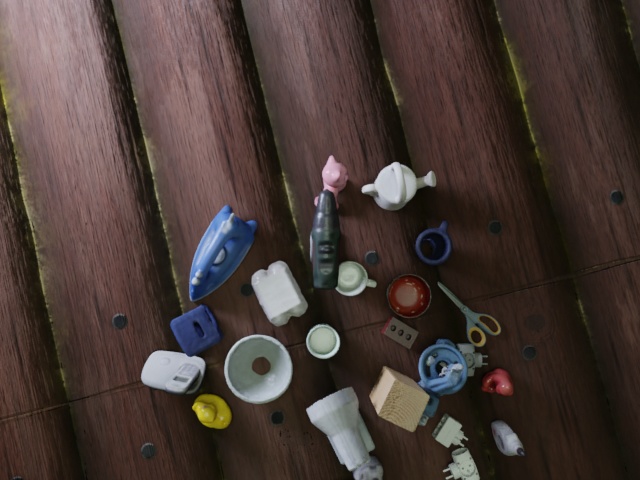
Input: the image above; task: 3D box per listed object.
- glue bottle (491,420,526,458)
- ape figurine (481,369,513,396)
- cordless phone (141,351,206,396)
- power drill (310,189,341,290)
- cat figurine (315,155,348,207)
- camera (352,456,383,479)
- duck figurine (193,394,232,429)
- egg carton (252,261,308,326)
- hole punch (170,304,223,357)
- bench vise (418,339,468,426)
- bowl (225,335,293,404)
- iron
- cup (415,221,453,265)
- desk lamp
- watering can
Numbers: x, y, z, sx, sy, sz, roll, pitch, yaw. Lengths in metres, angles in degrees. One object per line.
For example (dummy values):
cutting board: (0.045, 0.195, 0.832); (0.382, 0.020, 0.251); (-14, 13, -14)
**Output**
glue bottle: (0.457, 0.488, 1.370); (0.037, 0.173, 0.078); (-19, 86, -2)
ape figurine: (0.449, 0.360, 1.420); (0.078, 0.092, 0.076); (40, 86, 3)
cordless phone: (-0.358, 0.326, 1.364); (0.147, 0.185, 0.094); (8, 85, 0)
power drill: (0.013, 0.005, 1.383); (0.075, 0.208, 0.230); (-1, 85, 0)
cat figurine: (0.031, -0.141, 1.440); (0.067, 0.117, 0.128); (16, 85, 1)
camera: (0.091, 0.615, 1.391); (0.137, 0.101, 0.143); (-7, 86, -1)
duck figurine: (-0.268, 0.428, 1.407); (0.104, 0.086, 0.077); (35, 86, 2)
egg carton: (-0.104, 0.135, 1.441); (0.107, 0.069, 0.150); (-29, 86, -3)
hole punch: (-0.304, 0.223, 1.420); (0.101, 0.091, 0.109); (-30, 86, -3)
bench vise: (0.293, 0.345, 1.355); (0.121, 0.219, 0.207); (6, 85, 0)
bowl: (-0.150, 0.317, 1.423); (0.167, 0.074, 0.167); (0, 86, -1)
iron: (-0.261, 0.041, 1.409); (0.118, 0.141, 0.258); (29, 86, 2)
cup: (0.285, 0.008, 1.444); (0.091, 0.095, 0.118); (26, 86, 1)
desk lamp: (0.059, 0.443, 1.347); (0.118, 0.213, 0.203); (-27, 86, -2)
watering can: (0.194, -0.138, 1.404); (0.173, 0.194, 0.101); (-30, 86, -3)
